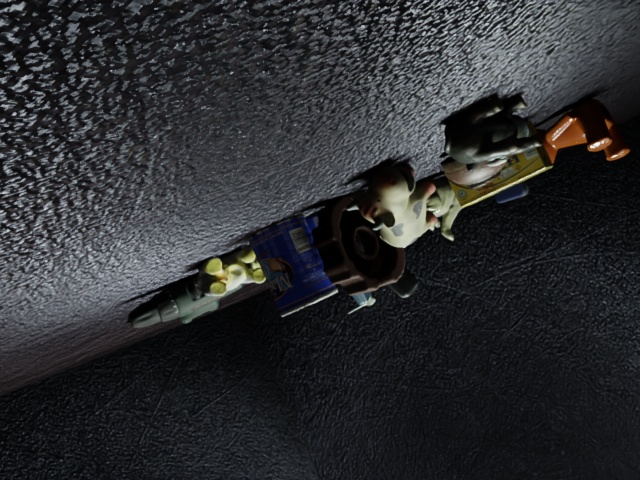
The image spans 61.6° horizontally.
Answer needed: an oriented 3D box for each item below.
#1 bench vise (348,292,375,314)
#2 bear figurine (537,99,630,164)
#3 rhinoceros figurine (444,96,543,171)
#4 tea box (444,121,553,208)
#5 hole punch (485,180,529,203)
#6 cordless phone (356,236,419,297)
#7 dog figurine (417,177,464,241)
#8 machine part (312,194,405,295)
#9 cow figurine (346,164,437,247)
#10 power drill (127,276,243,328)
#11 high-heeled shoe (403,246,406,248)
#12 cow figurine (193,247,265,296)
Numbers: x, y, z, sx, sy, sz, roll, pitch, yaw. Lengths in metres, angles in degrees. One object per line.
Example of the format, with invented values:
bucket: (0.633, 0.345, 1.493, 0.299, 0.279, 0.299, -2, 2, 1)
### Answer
bench vise: (0.062, 0.074, 1.355, 0.129, 0.240, 0.224, -29, -170, 21)
bear figurine: (0.480, -0.189, 1.071, 0.120, 0.132, 0.196, 12, 146, -41)
rhinoceros figurine: (0.224, -0.130, 0.703, 0.112, 0.073, 0.190, -29, 173, 34)
tea box: (0.325, -0.138, 0.993, 0.170, 0.098, 0.068, -25, 175, 35)
hole punch: (0.351, -0.133, 1.102, 0.092, 0.115, 0.142, -9, 175, -12)
cordless phone: (0.140, 0.007, 1.026, 0.146, 0.184, 0.088, -41, 174, -26)
dog figurine: (0.282, -0.120, 1.195, 0.172, 0.121, 0.190, 31, 93, -44)
machine part: (0.065, 0.007, 0.900, 0.056, 0.179, 0.179, -24, 176, 43)
cow figurine: (0.113, -0.050, 0.825, 0.127, 0.086, 0.194, -45, 154, -10)
power drill: (-0.278, 0.123, 1.115, 0.232, 0.086, 0.207, -26, 169, -16)
high-heeled shoe: (0.108, 0.008, 1.116, 0.249, 0.086, 0.145, -20, 170, -42)
cow figurine: (-0.143, 0.053, 0.979, 0.167, 0.068, 0.098, -18, 179, -30)
